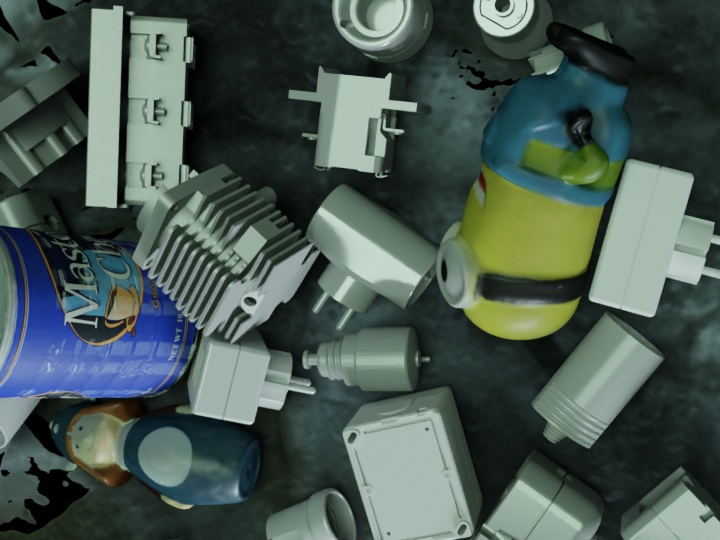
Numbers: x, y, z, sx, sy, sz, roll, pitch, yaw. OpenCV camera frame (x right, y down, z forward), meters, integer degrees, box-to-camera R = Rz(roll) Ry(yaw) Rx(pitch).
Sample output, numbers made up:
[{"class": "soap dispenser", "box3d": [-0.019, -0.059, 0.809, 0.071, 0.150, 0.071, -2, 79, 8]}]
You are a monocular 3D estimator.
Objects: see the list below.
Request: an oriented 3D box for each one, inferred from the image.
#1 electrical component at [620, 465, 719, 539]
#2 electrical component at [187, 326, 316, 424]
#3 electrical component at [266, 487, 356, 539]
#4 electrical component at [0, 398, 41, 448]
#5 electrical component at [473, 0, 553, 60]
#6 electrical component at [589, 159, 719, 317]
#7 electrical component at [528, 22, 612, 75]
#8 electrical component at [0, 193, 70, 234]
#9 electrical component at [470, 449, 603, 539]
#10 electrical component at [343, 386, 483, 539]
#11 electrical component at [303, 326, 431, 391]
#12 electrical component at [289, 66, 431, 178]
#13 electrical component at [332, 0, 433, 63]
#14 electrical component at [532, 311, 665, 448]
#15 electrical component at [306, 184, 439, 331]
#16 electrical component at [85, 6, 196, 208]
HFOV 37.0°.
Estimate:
[{"class": "electrical component", "box3d": [0.197, 0.169, 0.623, 0.056, 0.050, 0.089, -45, 82, 13]}, {"class": "electrical component", "box3d": [-0.066, 0.067, 0.686, 0.077, 0.066, 0.047, 13, 97, -13]}, {"class": "electrical component", "box3d": [-0.032, 0.166, 0.692, 0.046, 0.040, 0.040, -25, 87, 21]}, {"class": "electrical component", "box3d": [-0.265, 0.075, 0.724, 0.099, 0.099, 0.064, 14, 56, 14]}, {"class": "electrical component", "box3d": [0.088, -0.149, 0.627, 0.044, 0.065, 0.044, 1, 94, 15]}, {"class": "electrical component", "box3d": [0.180, -0.014, 0.619, 0.076, 0.047, 0.083, 16, 97, 14]}, {"class": "electrical component", "box3d": [0.127, -0.119, 0.632, 0.046, 0.040, 0.040, -16, 89, 21]}, {"class": "electrical component", "box3d": [-0.244, -0.004, 0.732, 0.095, 0.054, 0.059, -29, 85, 15]}, {"class": "electrical component", "box3d": [0.102, 0.165, 0.647, 0.059, 0.054, 0.095, 35, 101, 11]}, {"class": "electrical component", "box3d": [0.037, 0.126, 0.663, 0.062, 0.061, 0.096, -15, 97, 16]}, {"class": "electrical component", "box3d": [0.003, 0.056, 0.675, 0.078, 0.040, 0.040, -2, 93, 16]}, {"class": "electrical component", "box3d": [-0.001, -0.091, 0.668, 0.081, 0.042, 0.063, 8, 99, 15]}, {"class": "electrical component", "box3d": [0.013, -0.157, 0.656, 0.055, 0.047, 0.055, 1, 93, 15]}, {"class": "electrical component", "box3d": [0.138, 0.069, 0.638, 0.043, 0.043, 0.081, 39, 102, 10]}, {"class": "electrical component", "box3d": [0.000, 0.000, 0.670, 0.077, 0.044, 0.079, 35, 101, 11]}, {"class": "electrical component", "box3d": [-0.140, -0.101, 0.692, 0.063, 0.079, 0.121, 2, 94, -7]}]
